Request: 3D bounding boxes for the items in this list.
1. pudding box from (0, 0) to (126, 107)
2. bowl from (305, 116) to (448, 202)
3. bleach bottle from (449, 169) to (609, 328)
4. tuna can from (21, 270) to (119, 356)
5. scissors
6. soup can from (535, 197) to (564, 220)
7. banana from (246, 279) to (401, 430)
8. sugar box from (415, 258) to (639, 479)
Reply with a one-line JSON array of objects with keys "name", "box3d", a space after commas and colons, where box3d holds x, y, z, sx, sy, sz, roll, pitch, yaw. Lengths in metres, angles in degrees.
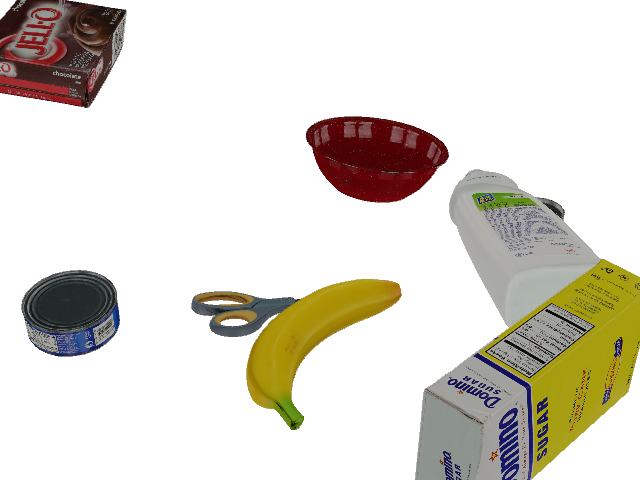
[{"name": "pudding box", "box3d": [-0.212, -0.153, 0.849, 0.090, 0.039, 0.113, 10, 35, 0]}, {"name": "bowl", "box3d": [0.060, -0.087, 1.203, 0.162, 0.055, 0.162, 6, 27, -3]}, {"name": "bleach bottle", "box3d": [0.184, -0.005, 0.991, 0.102, 0.068, 0.251, -1, 27, -7]}, {"name": "tuna can", "box3d": [-0.228, 0.067, 0.978, 0.086, 0.034, 0.086, 0, 37, 0]}, {"name": "scissors", "box3d": [-0.044, 0.082, 1.203, 0.201, 0.016, 0.096, 2, 25, -8]}, {"name": "soup can", "box3d": [0.245, 0.010, 1.235, 0.068, 0.102, 0.068, -2, 30, 1]}, {"name": "banana", "box3d": [-0.005, 0.075, 0.817, 0.070, 0.037, 0.197, 30, 39, 11]}, {"name": "sugar box", "box3d": [0.128, 0.089, 0.629, 0.048, 0.093, 0.175, 28, 43, 33]}]
